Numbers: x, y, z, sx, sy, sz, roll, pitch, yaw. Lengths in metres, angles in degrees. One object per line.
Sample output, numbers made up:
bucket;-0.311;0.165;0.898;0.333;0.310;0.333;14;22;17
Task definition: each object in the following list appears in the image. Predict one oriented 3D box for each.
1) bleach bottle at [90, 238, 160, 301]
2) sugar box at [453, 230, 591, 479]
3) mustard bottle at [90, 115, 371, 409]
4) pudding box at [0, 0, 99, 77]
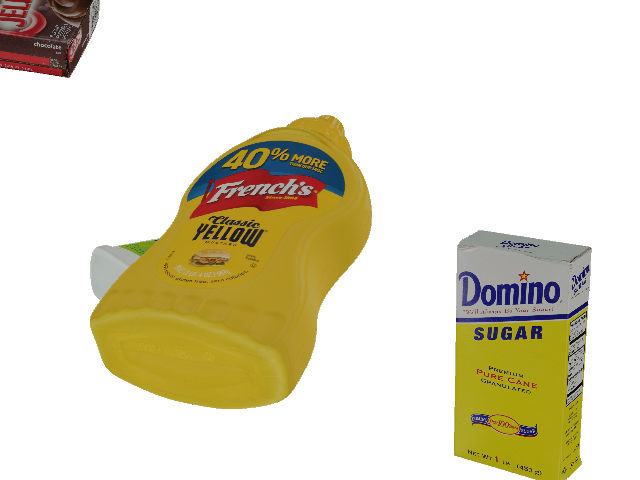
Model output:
bleach bottle;-0.132;0.023;1.230;0.250;0.068;0.103;-16;31;-42
sugar box;0.149;0.086;0.799;0.093;0.176;0.048;9;21;34
mustard bottle;-0.027;-0.004;0.527;0.096;0.058;0.191;5;39;22
pudding box;-0.236;-0.179;0.875;0.090;0.039;0.113;9;35;-2
